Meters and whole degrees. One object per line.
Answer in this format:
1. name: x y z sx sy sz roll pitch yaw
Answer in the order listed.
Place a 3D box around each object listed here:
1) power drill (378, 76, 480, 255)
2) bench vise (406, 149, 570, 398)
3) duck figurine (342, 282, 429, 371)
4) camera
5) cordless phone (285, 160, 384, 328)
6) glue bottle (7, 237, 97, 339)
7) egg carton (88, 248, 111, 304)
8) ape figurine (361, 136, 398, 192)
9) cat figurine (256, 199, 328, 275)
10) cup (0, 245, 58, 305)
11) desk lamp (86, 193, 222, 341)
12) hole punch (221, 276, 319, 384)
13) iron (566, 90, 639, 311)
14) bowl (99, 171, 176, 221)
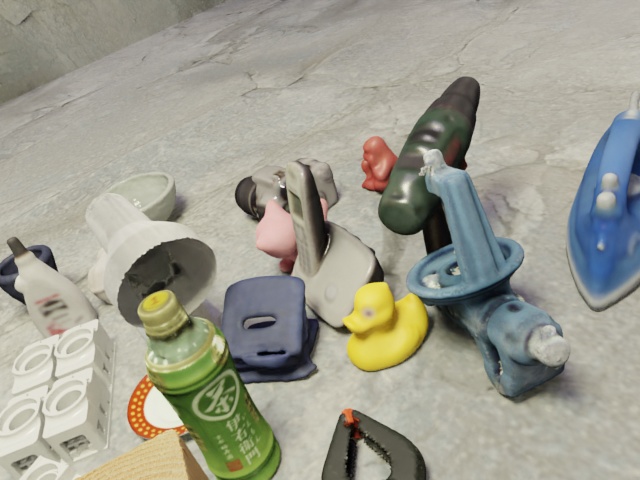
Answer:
1. power drill: 0.149 -0.056 0.685 0.075 0.209 0.230 7 41 34
2. bench vise: 0.164 0.024 0.550 0.122 0.220 0.206 -35 37 -24
3. duck figurine: 0.069 0.084 0.634 0.105 0.086 0.077 -31 35 -18
4. camera: -0.067 -0.081 0.928 0.136 0.101 0.143 18 48 43
5. cordless phone: 0.006 0.002 0.692 0.094 0.185 0.147 -31 35 -18
6. glue bottle: -0.388 0.067 0.805 0.078 0.173 0.037 -26 34 -10
7. egg carton: -0.279 0.039 0.887 0.150 0.069 0.107 -15 33 6
8. ape figurine: 0.094 -0.125 0.920 0.076 0.092 0.078 -12 34 11
9. cat figurine: -0.034 -0.009 0.790 0.128 0.118 0.067 -32 35 -19
10. cup: -0.437 0.070 0.897 0.117 0.095 0.092 8 42 35
11. desk lamp: -0.201 0.051 0.698 0.118 0.214 0.202 -35 36 -23
12. hole punch: -0.060 0.103 0.665 0.108 0.091 0.101 -8 35 16
13. iron: 0.340 -0.055 0.651 0.118 0.142 0.259 6 41 33
14. bowl: -0.330 -0.053 1.041 0.167 0.075 0.167 -13 33 9
